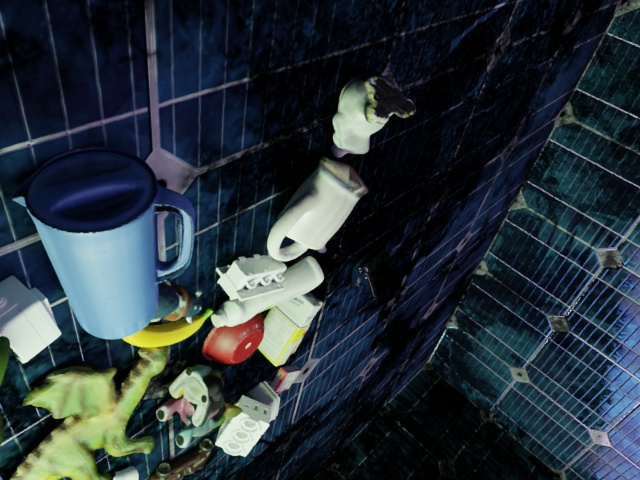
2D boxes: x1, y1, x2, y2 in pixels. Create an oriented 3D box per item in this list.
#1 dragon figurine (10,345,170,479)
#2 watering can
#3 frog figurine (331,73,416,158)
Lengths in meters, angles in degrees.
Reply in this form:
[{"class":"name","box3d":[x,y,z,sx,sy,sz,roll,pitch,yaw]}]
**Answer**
[{"class":"dragon figurine","box3d":[-0.406,0.299,0.823,0.416,0.123,0.238,-30,130,-42]},{"class":"watering can","box3d":[0.003,-0.052,1.025,0.223,0.105,0.347,-52,167,9]},{"class":"frog figurine","box3d":[0.072,-0.225,0.940,0.140,0.122,0.157,-44,-169,-34]}]
